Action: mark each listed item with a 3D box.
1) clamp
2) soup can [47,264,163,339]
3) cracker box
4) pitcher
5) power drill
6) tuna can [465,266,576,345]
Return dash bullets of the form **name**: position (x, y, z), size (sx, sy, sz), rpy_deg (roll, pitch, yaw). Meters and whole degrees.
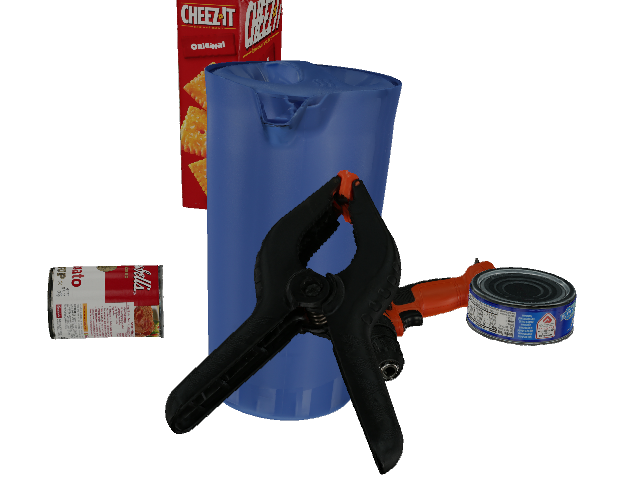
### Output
- **clamp**: position (0.006, 0.041, 0.557), size (0.120, 0.171, 0.039), rpy_deg (19, -27, 13)
- **soup can**: position (-0.196, 0.057, 0.982), size (0.102, 0.068, 0.068), rpy_deg (-1, 0, -8)
- **cracker box**: position (-0.086, -0.155, 1.080), size (0.072, 0.214, 0.164), rpy_deg (6, 22, 10)
- **pitcher**: position (-0.017, -0.006, 0.761), size (0.148, 0.243, 0.145), rpy_deg (-8, 21, -35)
- **power drill**: position (0.113, 0.080, 1.130), size (0.187, 0.057, 0.184), rpy_deg (-6, 28, -11)
- **tuna can**: position (0.161, 0.051, 0.854), size (0.086, 0.034, 0.086), rpy_deg (1, 20, -1)
